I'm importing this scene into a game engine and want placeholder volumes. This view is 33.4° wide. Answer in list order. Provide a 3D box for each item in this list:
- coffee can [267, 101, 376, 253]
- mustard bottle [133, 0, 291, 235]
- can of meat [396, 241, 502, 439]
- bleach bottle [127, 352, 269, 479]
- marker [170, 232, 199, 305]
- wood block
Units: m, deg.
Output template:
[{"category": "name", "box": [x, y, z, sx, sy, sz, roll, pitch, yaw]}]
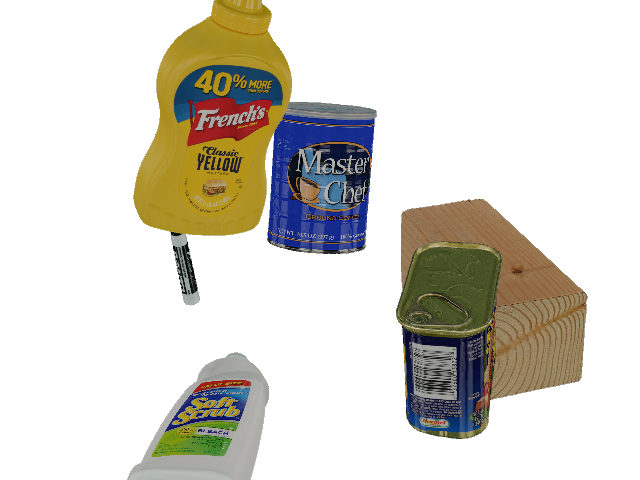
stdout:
[{"category": "coffee can", "box": [0.001, -0.066, 1.083, 0.103, 0.140, 0.103, 4, 12, -1]}, {"category": "mustard bottle", "box": [-0.071, -0.097, 0.766, 0.096, 0.192, 0.058, 3, 30, -23]}, {"category": "can of meat", "box": [0.083, 0.062, 0.674, 0.057, 0.084, 0.102, 3, 30, 13]}, {"category": "bleach bottle", "box": [-0.106, 0.177, 1.017, 0.102, 0.068, 0.250, 0, 21, 4]}, {"category": "marker", "box": [-0.156, 0.019, 1.206, 0.020, 0.121, 0.020, -6, 30, 3]}, {"category": "wood block", "box": [0.149, 0.045, 0.969, 0.090, 0.090, 0.206, -9, 26, -13]}]
